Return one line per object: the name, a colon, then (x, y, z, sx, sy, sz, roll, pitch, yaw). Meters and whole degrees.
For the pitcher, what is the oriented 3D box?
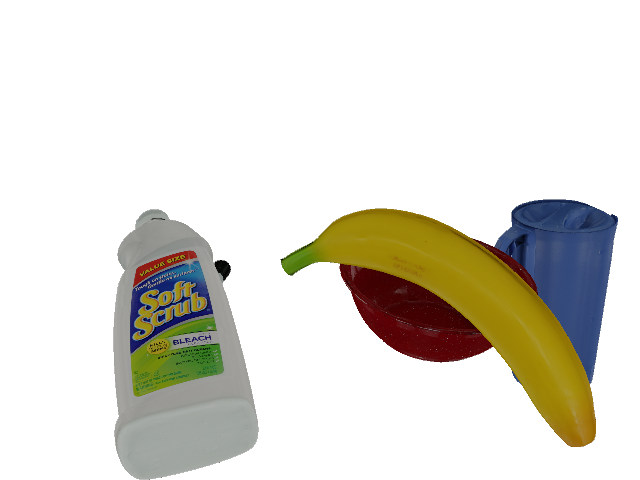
pitcher: (0.302, 0.076, 1.397, 0.149, 0.243, 0.144, 5, 21, 14)

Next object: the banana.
banana: (0.078, 0.035, 0.592, 0.198, 0.070, 0.037, 31, 16, 10)

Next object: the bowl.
bowl: (0.093, 0.051, 0.873, 0.162, 0.055, 0.162, 5, 28, -3)

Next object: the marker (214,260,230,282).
marker: (-0.109, 0.051, 1.032, 0.020, 0.020, 0.121, 0, 24, 12)

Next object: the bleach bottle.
bleach bottle: (-0.120, 0.062, 0.826, 0.102, 0.068, 0.251, -13, 40, -9)
